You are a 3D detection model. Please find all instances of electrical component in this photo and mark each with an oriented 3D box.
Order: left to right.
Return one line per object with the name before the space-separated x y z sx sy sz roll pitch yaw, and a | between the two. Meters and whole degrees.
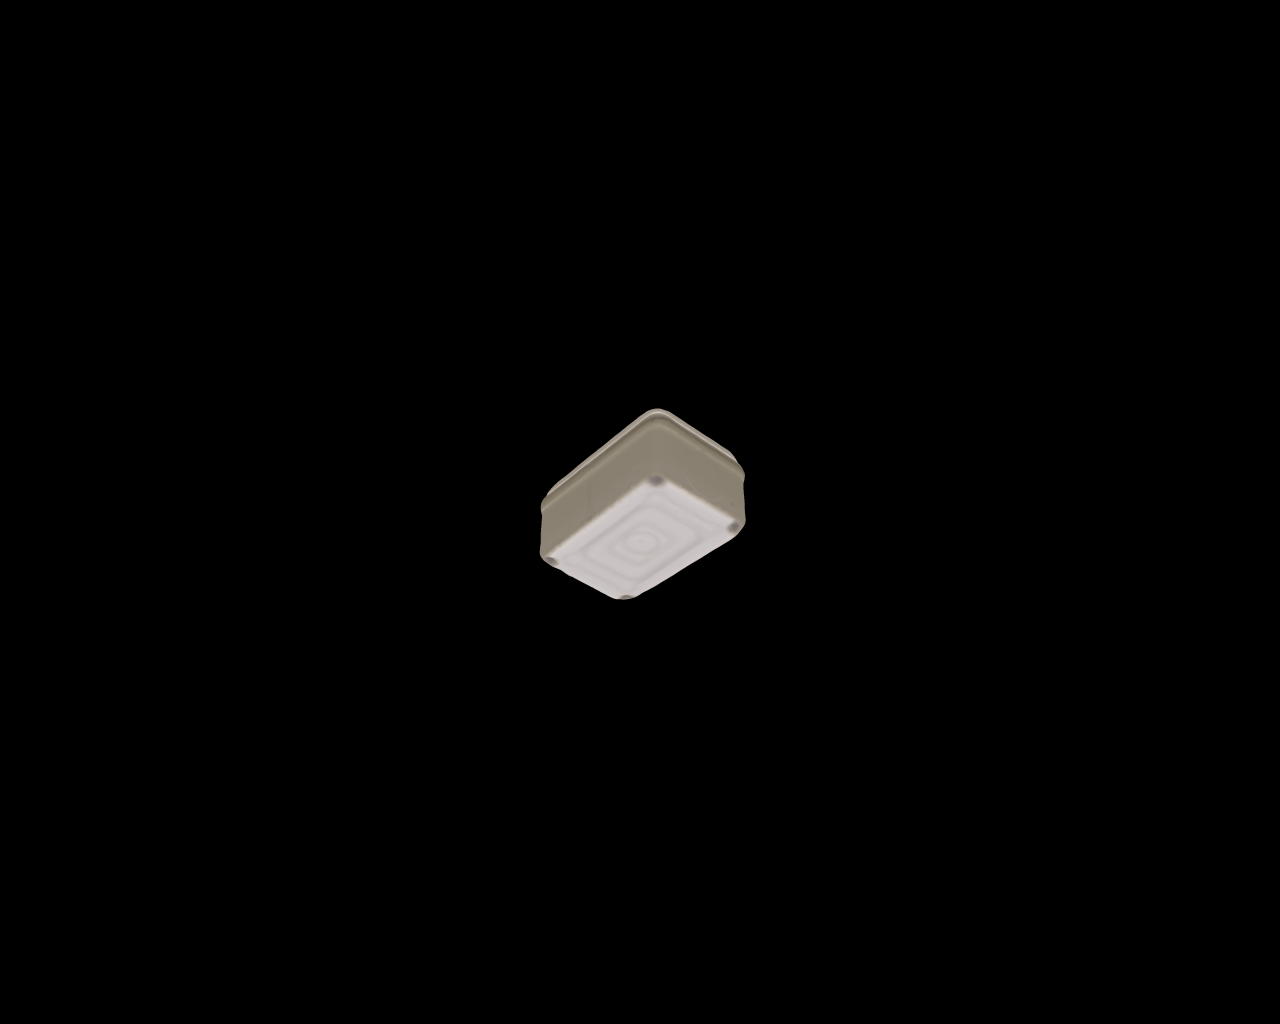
electrical component | 0.001 -0.003 0.650 0.078 0.057 0.113 30 -49 -31
